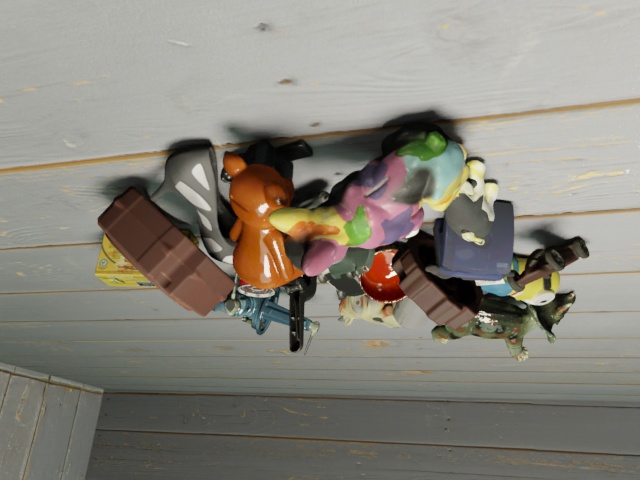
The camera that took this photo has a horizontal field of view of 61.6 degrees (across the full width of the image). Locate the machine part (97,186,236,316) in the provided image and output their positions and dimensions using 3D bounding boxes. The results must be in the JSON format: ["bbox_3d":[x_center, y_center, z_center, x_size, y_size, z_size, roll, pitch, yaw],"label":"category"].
[{"bbox_3d":[-0.244,0.022,0.858,0.201,0.087,0.201,40,168,22],"label":"machine part"}]

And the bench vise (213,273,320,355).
[{"bbox_3d":[-0.118,0.159,1.216,0.241,0.129,0.223,18,166,10],"label":"bench vise"}]

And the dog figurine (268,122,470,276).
[{"bbox_3d":[0.050,-0.041,0.633,0.219,0.108,0.191,-26,165,-38],"label":"dog figurine"}]

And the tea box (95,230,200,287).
[{"bbox_3d":[-0.324,0.035,1.016,0.170,0.098,0.068,2,156,8],"label":"tea box"}]

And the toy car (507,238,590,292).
[{"bbox_3d":[0.379,0.037,0.896,0.202,0.053,0.089,-9,159,-47],"label":"toy car"}]

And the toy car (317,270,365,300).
[{"bbox_3d":[0.053,0.075,1.105,0.074,0.056,0.201,-12,154,19],"label":"toy car"}]

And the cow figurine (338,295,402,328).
[{"bbox_3d":[0.126,0.158,1.253,0.195,0.085,0.127,18,150,-37],"label":"cow figurine"}]

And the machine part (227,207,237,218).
[{"bbox_3d":[-0.167,-0.016,0.942,0.084,0.039,0.138,0,147,-12],"label":"machine part"}]

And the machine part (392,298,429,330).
[{"bbox_3d":[0.205,0.110,1.086,0.079,0.079,0.243,7,142,-7],"label":"machine part"}]

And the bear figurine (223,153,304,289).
[{"bbox_3d":[-0.065,-0.031,0.721,0.120,0.132,0.195,31,134,26],"label":"bear figurine"}]

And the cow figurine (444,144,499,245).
[{"bbox_3d":[0.189,-0.058,0.727,0.068,0.098,0.167,-4,156,33],"label":"cow figurine"}]

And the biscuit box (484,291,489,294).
[{"bbox_3d":[0.278,0.104,1.129,0.063,0.059,0.202,12,155,-16],"label":"biscuit box"}]

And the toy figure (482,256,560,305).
[{"bbox_3d":[0.362,0.066,1.008,0.180,0.089,0.082,17,-174,-6],"label":"toy figure"}]

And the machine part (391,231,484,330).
[{"bbox_3d":[0.198,0.067,0.909,0.179,0.179,0.056,22,126,-35],"label":"machine part"}]

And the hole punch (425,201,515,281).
[{"bbox_3d":[0.240,-0.002,0.836,0.142,0.116,0.092,5,148,-3],"label":"hole punch"}]

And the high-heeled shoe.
[{"bbox_3d":[-0.136,-0.047,0.807,0.145,0.086,0.248,-28,136,30],"label":"high-heeled shoe"}]

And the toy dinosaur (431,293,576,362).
[{"bbox_3d":[0.368,0.173,1.219,0.405,0.131,0.192,3,144,12],"label":"toy dinosaur"}]

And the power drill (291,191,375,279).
[{"bbox_3d":[-0.002,-0.003,0.904,0.207,0.086,0.232,19,154,-39],"label":"power drill"}]

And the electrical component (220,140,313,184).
[{"bbox_3d":[-0.068,-0.097,0.738,0.119,0.048,0.074,-7,155,26],"label":"electrical component"}]
